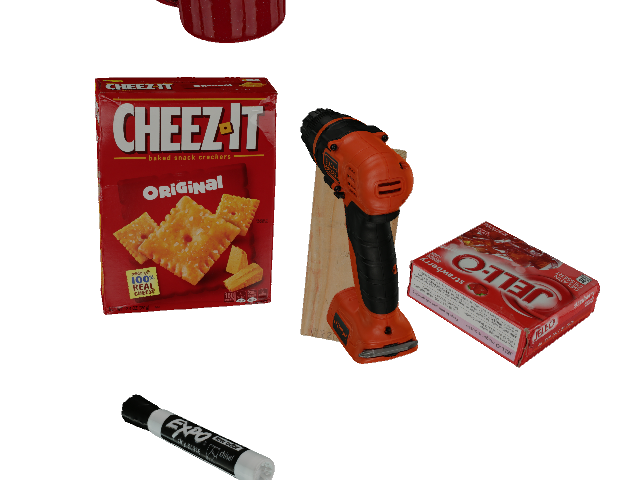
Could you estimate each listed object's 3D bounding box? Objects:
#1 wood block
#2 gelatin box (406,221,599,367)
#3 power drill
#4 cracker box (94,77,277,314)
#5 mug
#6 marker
[{"bbox_3d":[0.036,0.003,1.191,0.090,0.206,0.090,10,26,7],"label":"wood block"},{"bbox_3d":[0.109,0.029,0.638,0.073,0.030,0.089,-26,44,-37],"label":"gelatin box"},{"bbox_3d":[0.029,-0.008,0.880,0.057,0.188,0.184,-12,23,-12],"label":"power drill"},{"bbox_3d":[-0.126,-0.042,1.004,0.164,0.214,0.072,-2,21,-14],"label":"cracker box"},{"bbox_3d":[-0.080,-0.201,0.799,0.117,0.081,0.093,1,37,5],"label":"mug"},{"bbox_3d":[-0.078,0.119,0.645,0.121,0.020,0.020,17,10,38],"label":"marker"}]
